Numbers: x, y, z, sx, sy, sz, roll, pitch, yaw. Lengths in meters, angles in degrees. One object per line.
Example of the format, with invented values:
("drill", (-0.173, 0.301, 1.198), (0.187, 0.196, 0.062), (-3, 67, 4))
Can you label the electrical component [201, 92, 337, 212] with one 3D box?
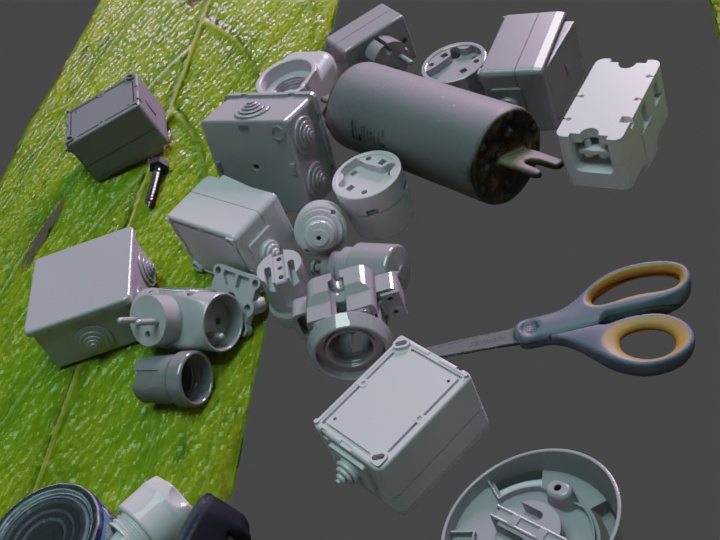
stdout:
("electrical component", (-0.073, -0.094, 0.875), (0.100, 0.099, 0.048), (4, 36, 29))

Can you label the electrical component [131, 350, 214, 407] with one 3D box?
("electrical component", (-0.135, 0.078, 0.769), (0.046, 0.040, 0.040), (-4, 45, 30))

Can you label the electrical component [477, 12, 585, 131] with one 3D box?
("electrical component", (0.138, -0.155, 0.862), (0.061, 0.061, 0.096), (3, 48, 28))

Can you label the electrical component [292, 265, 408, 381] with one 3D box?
("electrical component", (-0.007, 0.038, 0.735), (0.078, 0.058, 0.057), (-16, 39, 10))

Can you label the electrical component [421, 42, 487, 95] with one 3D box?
("electrical component", (0.084, -0.155, 0.900), (0.055, 0.047, 0.055), (-14, 42, 13))

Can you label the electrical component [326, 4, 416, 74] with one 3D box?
("electrical component", (0.020, -0.195, 0.973), (0.066, 0.047, 0.077), (-34, 42, -11))

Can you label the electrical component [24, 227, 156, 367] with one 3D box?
("electrical component", (-0.212, 0.022, 0.856), (0.100, 0.048, 0.099), (-19, 41, 7))

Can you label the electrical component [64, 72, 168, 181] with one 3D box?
("electrical component", (-0.235, -0.130, 1.023), (0.096, 0.061, 0.061), (-28, 40, 9))

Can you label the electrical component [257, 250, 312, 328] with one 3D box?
("electrical component", (-0.052, 0.013, 0.790), (0.040, 0.046, 0.040), (-13, 41, 11))

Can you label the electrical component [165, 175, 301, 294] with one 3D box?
("electrical component", (-0.092, -0.030, 0.843), (0.096, 0.061, 0.061), (18, 56, 38))

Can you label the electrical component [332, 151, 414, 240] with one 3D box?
("electrical component", (0.012, -0.057, 0.832), (0.055, 0.047, 0.055), (-14, 42, 13))

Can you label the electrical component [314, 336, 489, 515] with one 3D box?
("electrical component", (0.023, 0.100, 0.651), (0.096, 0.061, 0.062), (-43, 44, -20))

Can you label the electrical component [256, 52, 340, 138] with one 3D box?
("electrical component", (-0.055, -0.148, 0.951), (0.054, 0.059, 0.095), (5, 49, 30))

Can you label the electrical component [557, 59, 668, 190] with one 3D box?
("electrical component", (0.188, -0.105, 0.791), (0.050, 0.055, 0.089), (9, 51, 33))

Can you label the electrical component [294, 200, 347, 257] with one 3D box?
("electrical component", (-0.030, -0.030, 0.810), (0.040, 0.040, 0.078), (-22, 9, 3))

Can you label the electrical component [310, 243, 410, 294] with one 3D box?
("electrical component", (0.000, 0.000, 0.783), (0.078, 0.040, 0.040), (3, 48, 29))

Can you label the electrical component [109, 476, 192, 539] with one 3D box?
("electrical component", (-0.137, 0.163, 0.673), (0.043, 0.043, 0.062), (23, 54, 41))

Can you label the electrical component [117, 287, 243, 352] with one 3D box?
("electrical component", (-0.140, 0.036, 0.785), (0.077, 0.079, 0.044), (3, 91, 36))

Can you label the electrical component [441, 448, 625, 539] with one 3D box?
("electrical component", (0.093, 0.144, 0.569), (0.099, 0.064, 0.099), (-14, 42, 13))
